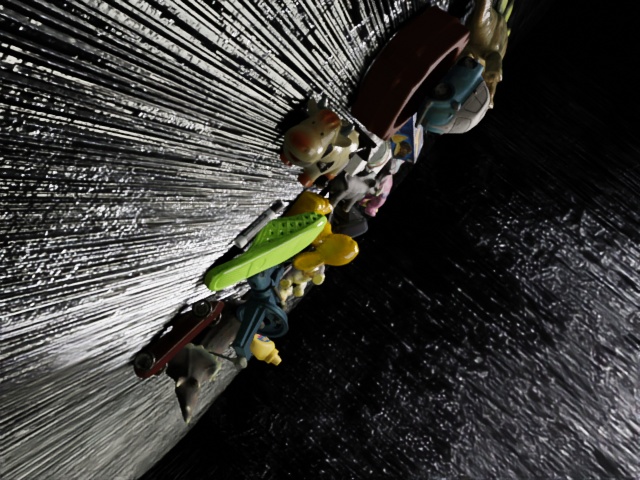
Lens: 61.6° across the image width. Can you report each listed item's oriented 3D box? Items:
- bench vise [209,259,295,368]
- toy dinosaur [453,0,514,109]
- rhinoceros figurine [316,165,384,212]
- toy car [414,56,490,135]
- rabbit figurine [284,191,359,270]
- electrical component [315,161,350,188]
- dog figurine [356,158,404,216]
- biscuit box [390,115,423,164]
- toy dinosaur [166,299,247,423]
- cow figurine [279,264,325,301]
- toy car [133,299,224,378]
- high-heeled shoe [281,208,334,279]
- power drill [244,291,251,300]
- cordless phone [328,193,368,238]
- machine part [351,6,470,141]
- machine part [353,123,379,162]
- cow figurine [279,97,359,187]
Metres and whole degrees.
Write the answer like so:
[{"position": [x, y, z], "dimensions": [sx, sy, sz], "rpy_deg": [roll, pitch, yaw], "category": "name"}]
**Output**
[{"position": [-0.133, 0.154, 1.147], "dimensions": [0.223, 0.129, 0.241], "rpy_deg": [89, 18, -47], "category": "bench vise"}, {"position": [0.342, -0.418, 1.119], "dimensions": [0.471, 0.105, 0.198], "rpy_deg": [41, 63, -75], "category": "toy dinosaur"}, {"position": [0.073, -0.124, 1.204], "dimensions": [0.112, 0.073, 0.190], "rpy_deg": [-44, 160, 22], "category": "rhinoceros figurine"}, {"position": [0.254, -0.251, 0.987], "dimensions": [0.161, 0.103, 0.109], "rpy_deg": [-45, 173, -16], "category": "toy car"}, {"position": [-0.002, -0.004, 1.162], "dimensions": [0.162, 0.173, 0.122], "rpy_deg": [-52, 177, -1], "category": "rabbit figurine"}, {"position": [0.034, -0.163, 1.028], "dimensions": [0.119, 0.048, 0.074], "rpy_deg": [-43, 171, -32], "category": "electrical component"}, {"position": [0.162, -0.183, 1.487], "dimensions": [0.219, 0.108, 0.191], "rpy_deg": [-59, 180, 17], "category": "dog figurine"}, {"position": [0.187, -0.249, 1.164], "dimensions": [0.063, 0.059, 0.202], "rpy_deg": [-64, 159, -20], "category": "biscuit box"}, {"position": [-0.227, 0.215, 1.240], "dimensions": [0.405, 0.131, 0.192], "rpy_deg": [-52, 176, -34], "category": "toy dinosaur"}, {"position": [-0.061, 0.091, 1.358], "dimensions": [0.167, 0.068, 0.098], "rpy_deg": [-33, -156, 25], "category": "cow figurine"}, {"position": [-0.265, 0.179, 1.008], "dimensions": [0.202, 0.053, 0.089], "rpy_deg": [-44, 162, -9], "category": "toy car"}, {"position": [-0.066, 0.009, 1.254], "dimensions": [0.145, 0.086, 0.248], "rpy_deg": [-25, 154, -54], "category": "high-heeled shoe"}, {"position": [-0.119, 0.115, 1.535], "dimensions": [0.207, 0.086, 0.232], "rpy_deg": [-43, 173, 21], "category": "power drill"}, {"position": [0.015, -0.022, 1.332], "dimensions": [0.184, 0.147, 0.088], "rpy_deg": [-47, 133, 10], "category": "cordless phone"}, {"position": [0.153, -0.286, 0.933], "dimensions": [0.201, 0.087, 0.201], "rpy_deg": [-47, 174, -30], "category": "machine part"}, {"position": [0.047, -0.170, 0.961], "dimensions": [0.139, 0.084, 0.039], "rpy_deg": [-27, 167, -44], "category": "machine part"}, {"position": [0.006, -0.144, 0.797], "dimensions": [0.127, 0.085, 0.195], "rpy_deg": [-45, 173, 24], "category": "cow figurine"}]
